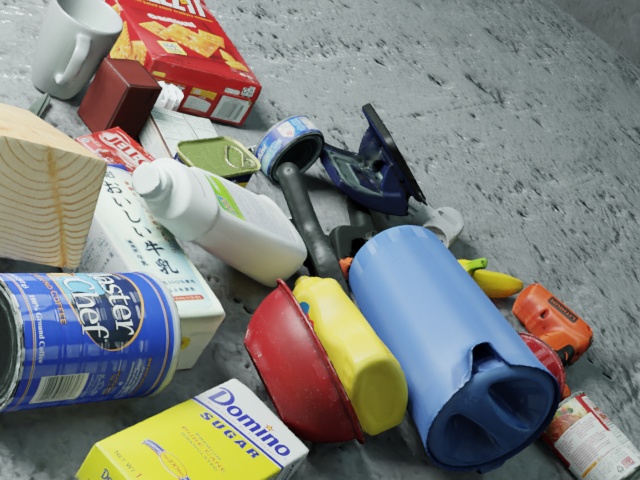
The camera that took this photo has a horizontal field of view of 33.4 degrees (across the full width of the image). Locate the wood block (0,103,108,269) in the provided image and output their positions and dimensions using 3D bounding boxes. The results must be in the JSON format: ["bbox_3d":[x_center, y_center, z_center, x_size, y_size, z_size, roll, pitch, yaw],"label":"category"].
[{"bbox_3d":[-0.260,-0.055,0.876,0.090,0.091,0.206,13,9,-34],"label":"wood block"}]

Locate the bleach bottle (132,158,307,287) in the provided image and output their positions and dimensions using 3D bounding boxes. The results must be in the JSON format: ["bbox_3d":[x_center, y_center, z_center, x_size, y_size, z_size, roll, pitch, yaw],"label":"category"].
[{"bbox_3d":[-0.102,-0.026,1.006,0.103,0.068,0.250,51,9,26],"label":"bleach bottle"}]

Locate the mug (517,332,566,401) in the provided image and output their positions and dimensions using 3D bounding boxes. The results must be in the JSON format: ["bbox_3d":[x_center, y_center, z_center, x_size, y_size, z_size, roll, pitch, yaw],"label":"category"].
[{"bbox_3d":[0.193,0.141,1.116,0.081,0.093,0.117,-20,92,-50],"label":"mug"}]

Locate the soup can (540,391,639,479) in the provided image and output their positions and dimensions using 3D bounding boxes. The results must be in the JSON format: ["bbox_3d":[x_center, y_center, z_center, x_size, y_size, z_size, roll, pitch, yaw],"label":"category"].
[{"bbox_3d":[0.287,0.219,1.125,0.068,0.069,0.102,-5,47,-50],"label":"soup can"}]

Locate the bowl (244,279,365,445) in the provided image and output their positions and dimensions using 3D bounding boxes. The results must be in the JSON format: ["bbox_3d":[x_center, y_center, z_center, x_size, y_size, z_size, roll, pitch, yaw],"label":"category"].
[{"bbox_3d":[-0.022,0.116,0.926,0.162,0.055,0.162,62,-8,14],"label":"bowl"}]

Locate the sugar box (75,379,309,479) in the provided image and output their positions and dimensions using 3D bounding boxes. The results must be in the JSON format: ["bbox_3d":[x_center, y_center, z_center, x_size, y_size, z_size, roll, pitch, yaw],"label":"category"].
[{"bbox_3d":[-0.093,0.172,0.826,0.093,0.048,0.175,42,30,17],"label":"sugar box"}]

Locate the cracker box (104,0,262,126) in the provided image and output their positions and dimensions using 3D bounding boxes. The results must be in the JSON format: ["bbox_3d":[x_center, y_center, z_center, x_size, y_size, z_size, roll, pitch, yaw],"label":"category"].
[{"bbox_3d":[-0.188,-0.246,1.352,0.163,0.072,0.214,9,36,-39],"label":"cracker box"}]

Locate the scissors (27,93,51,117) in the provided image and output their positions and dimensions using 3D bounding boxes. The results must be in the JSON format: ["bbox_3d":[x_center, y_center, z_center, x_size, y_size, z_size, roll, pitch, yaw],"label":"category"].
[{"bbox_3d":[-0.289,-0.095,1.071,0.096,0.016,0.201,37,28,2],"label":"scissors"}]

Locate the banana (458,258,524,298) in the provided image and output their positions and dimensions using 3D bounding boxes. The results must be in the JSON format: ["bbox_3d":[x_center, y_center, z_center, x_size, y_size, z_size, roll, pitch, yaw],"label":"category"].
[{"bbox_3d":[0.191,0.050,1.288,0.070,0.037,0.197,2,-7,24],"label":"banana"}]

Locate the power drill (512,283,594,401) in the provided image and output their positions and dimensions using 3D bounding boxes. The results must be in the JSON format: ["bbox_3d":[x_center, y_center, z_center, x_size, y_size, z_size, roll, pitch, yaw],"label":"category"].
[{"bbox_3d":[0.233,0.112,1.252,0.184,0.057,0.187,44,32,13],"label":"power drill"}]

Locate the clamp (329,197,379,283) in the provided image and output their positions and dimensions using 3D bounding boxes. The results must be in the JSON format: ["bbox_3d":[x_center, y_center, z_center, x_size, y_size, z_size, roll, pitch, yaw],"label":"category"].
[{"bbox_3d":[0.073,0.016,1.251,0.164,0.036,0.209,35,25,7],"label":"clamp"}]

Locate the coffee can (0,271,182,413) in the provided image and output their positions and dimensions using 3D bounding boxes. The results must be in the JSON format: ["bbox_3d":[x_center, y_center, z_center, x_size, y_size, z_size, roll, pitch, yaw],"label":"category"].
[{"bbox_3d":[-0.192,0.075,0.813,0.140,0.103,0.103,1,42,-45],"label":"coffee can"}]

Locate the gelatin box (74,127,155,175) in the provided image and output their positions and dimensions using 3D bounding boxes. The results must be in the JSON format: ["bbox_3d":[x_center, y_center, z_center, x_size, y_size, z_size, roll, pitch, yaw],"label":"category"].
[{"bbox_3d":[-0.207,-0.077,1.113,0.089,0.030,0.073,41,29,12],"label":"gelatin box"}]

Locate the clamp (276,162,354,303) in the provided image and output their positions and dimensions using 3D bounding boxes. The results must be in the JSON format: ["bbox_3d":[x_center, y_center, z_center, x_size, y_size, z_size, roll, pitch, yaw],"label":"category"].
[{"bbox_3d":[-0.007,0.001,1.130,0.171,0.039,0.120,60,-7,39],"label":"clamp"}]

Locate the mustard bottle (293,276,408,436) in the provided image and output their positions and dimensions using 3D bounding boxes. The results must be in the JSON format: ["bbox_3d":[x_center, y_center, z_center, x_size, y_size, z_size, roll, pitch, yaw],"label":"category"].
[{"bbox_3d":[0.018,0.092,1.016,0.058,0.096,0.192,-23,38,-10],"label":"mustard bottle"}]

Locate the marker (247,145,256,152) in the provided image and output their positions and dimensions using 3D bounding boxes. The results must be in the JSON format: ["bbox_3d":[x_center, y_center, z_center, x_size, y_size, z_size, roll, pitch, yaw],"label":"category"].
[{"bbox_3d":[-0.084,-0.105,1.298,0.020,0.020,0.120,43,30,17],"label":"marker"}]

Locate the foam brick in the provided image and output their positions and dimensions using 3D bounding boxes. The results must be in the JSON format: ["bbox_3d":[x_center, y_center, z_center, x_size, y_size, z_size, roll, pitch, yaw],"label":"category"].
[{"bbox_3d":[-0.219,-0.152,1.168,0.051,0.078,0.052,47,29,24],"label":"foam brick"}]

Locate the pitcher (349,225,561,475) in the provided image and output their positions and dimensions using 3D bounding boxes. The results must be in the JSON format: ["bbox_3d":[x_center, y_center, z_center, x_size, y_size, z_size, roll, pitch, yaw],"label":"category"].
[{"bbox_3d":[0.118,0.103,1.043,0.144,0.149,0.243,19,26,-34],"label":"pitcher"}]

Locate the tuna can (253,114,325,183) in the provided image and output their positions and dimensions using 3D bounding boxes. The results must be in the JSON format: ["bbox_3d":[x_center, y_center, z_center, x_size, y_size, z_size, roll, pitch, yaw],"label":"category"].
[{"bbox_3d":[-0.036,-0.109,1.281,0.085,0.086,0.034,-8,51,-51],"label":"tuna can"}]

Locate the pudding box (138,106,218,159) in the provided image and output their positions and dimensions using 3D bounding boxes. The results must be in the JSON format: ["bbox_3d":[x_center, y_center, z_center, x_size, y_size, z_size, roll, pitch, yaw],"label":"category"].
[{"bbox_3d":[-0.151,-0.100,1.199,0.089,0.039,0.113,9,35,-37],"label":"pudding box"}]

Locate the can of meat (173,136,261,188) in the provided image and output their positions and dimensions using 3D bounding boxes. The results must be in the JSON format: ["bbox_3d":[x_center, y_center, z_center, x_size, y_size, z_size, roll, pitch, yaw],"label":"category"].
[{"bbox_3d":[-0.122,-0.056,1.111,0.057,0.084,0.101,44,30,19],"label":"can of meat"}]
